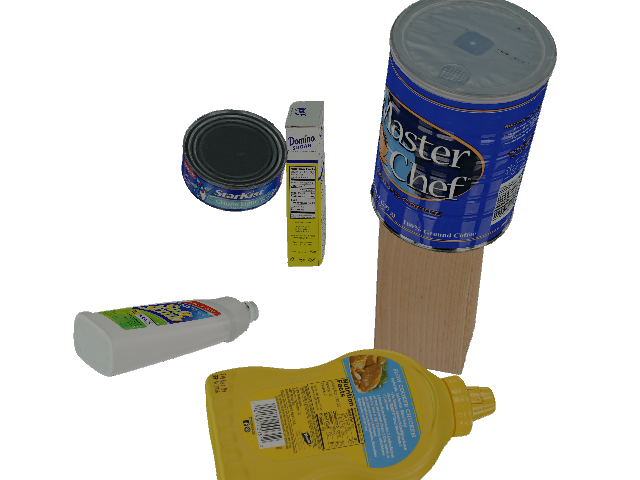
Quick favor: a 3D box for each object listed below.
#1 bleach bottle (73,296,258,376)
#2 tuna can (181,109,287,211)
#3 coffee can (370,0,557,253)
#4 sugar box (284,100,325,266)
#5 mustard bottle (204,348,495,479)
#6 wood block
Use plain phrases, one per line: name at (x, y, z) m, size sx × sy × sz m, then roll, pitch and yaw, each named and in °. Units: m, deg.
bleach bottle at (-0.195, 0.115, 1.430) m, size 0.250 × 0.068 × 0.103 m, roll -11°, pitch 26°, yaw -40°
tuna can at (-0.071, -0.066, 0.878) m, size 0.086 × 0.086 × 0.034 m, roll 0°, pitch -37°, yaw -11°
coffee can at (0.090, -0.076, 0.704) m, size 0.102 × 0.103 × 0.140 m, roll 0°, pitch -42°, yaw -4°
sugar box at (-0.018, -0.066, 1.249) m, size 0.048 × 0.176 × 0.093 m, roll -1°, pitch 25°, yaw 4°
mustard bottle at (0.023, 0.121, 0.710) m, size 0.191 × 0.096 × 0.058 m, roll -8°, pitch -33°, yaw -9°
wood block at (0.107, 0.015, 1.021) m, size 0.091 × 0.206 × 0.090 m, roll 10°, pitch 34°, yaw 14°
